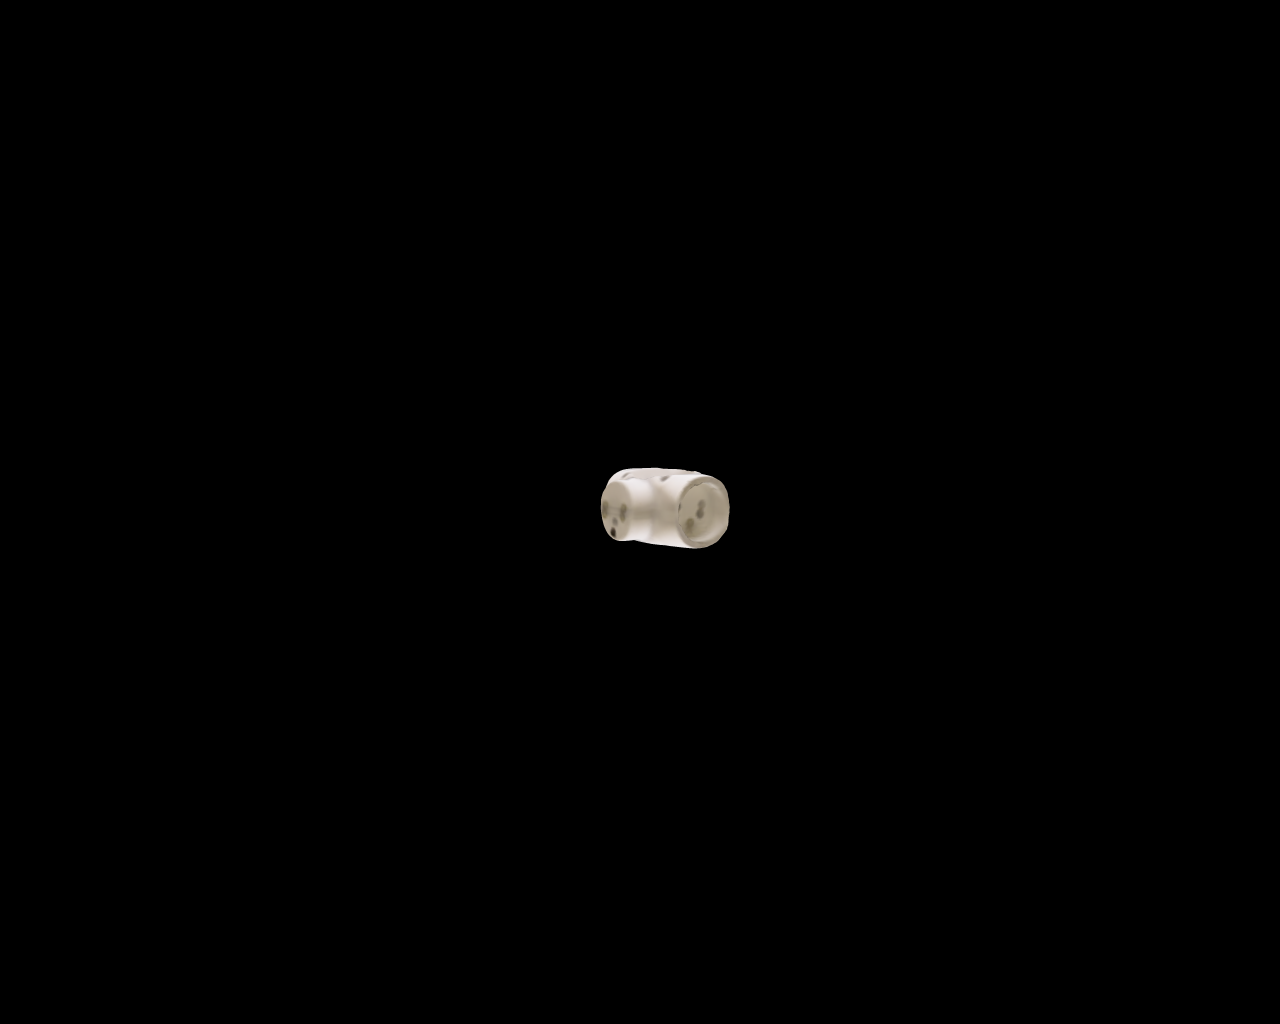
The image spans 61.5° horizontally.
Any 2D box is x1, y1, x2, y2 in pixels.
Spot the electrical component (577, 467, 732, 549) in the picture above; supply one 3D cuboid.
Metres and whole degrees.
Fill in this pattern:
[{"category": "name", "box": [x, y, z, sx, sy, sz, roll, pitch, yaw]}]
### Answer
[{"category": "electrical component", "box": [0.001, -0.003, 0.650, 0.079, 0.044, 0.077, -5, 9, -35]}]
